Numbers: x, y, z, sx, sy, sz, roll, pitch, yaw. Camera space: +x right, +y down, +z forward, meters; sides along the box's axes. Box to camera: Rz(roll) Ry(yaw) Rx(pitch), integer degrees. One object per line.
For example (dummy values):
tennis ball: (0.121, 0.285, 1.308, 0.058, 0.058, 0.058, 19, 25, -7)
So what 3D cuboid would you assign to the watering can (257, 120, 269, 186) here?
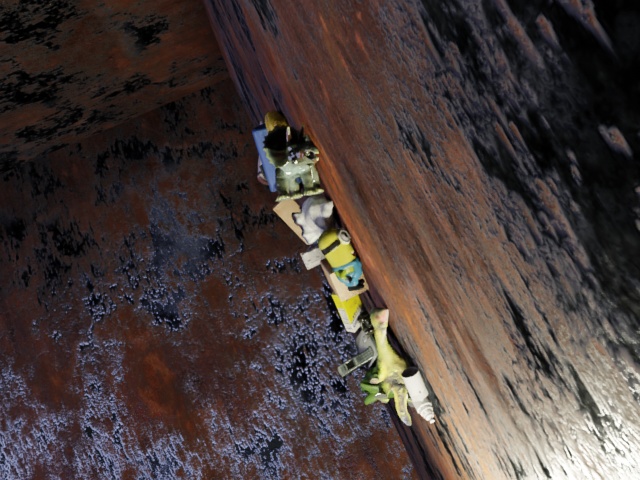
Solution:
watering can: (-0.219, -0.358, 2.203, 0.344, 0.104, 0.227, 55, -141, -76)

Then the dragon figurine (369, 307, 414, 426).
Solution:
dragon figurine: (0.195, 0.325, 1.414, 0.401, 0.122, 0.249, 72, -171, -47)

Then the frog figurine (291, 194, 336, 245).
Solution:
frog figurine: (0.004, -0.074, 1.475, 0.156, 0.122, 0.140, -45, 47, 45)
